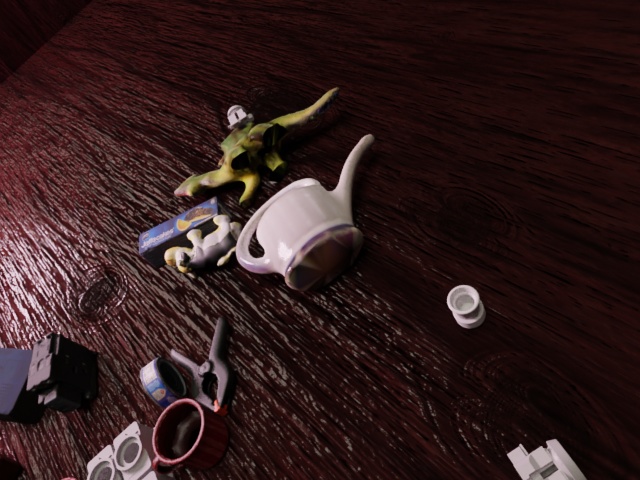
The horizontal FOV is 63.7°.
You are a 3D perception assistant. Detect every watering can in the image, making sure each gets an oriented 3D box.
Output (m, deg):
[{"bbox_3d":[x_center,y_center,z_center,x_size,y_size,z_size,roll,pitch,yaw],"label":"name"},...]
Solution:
[{"bbox_3d":[0.003,-0.047,0.931,0.348,0.102,0.228,-38,48,-1],"label":"watering can"}]

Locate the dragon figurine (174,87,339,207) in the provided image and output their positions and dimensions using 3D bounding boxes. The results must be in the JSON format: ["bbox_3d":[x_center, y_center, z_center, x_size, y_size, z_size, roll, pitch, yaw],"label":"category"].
[{"bbox_3d":[-0.153,-0.221,1.158,0.412,0.120,0.246,-42,39,-7],"label":"dragon figurine"}]
